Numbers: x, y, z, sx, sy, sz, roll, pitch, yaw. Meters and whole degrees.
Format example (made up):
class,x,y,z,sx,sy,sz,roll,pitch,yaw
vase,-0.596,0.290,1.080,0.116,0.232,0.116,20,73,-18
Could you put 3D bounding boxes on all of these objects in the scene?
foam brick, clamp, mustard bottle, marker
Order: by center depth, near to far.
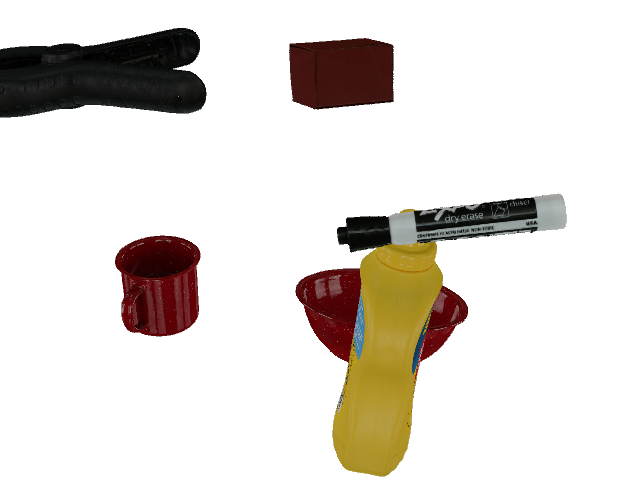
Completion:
class,x,y,z,sx,sy,sz,roll,pitch,yaw
marker,0.069,-0.009,0.570,0.121,0.020,0.020,-7,0,3
clamp,-0.151,-0.106,0.666,0.171,0.039,0.120,1,20,1
mustard bottle,0.049,0.065,0.756,0.058,0.192,0.096,10,29,4
foam brick,0.019,-0.145,0.927,0.078,0.051,0.053,-8,20,-24

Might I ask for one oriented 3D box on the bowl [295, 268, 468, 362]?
class,x,y,z,sx,sy,sz,roll,pitch,yaw
bowl,0.054,0.077,0.998,0.162,0.055,0.162,6,17,-2

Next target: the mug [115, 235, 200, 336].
class,x,y,z,sx,sy,sz,roll,pitch,yaw
mug,-0.182,0.058,1.175,0.093,0.081,0.117,11,33,18
